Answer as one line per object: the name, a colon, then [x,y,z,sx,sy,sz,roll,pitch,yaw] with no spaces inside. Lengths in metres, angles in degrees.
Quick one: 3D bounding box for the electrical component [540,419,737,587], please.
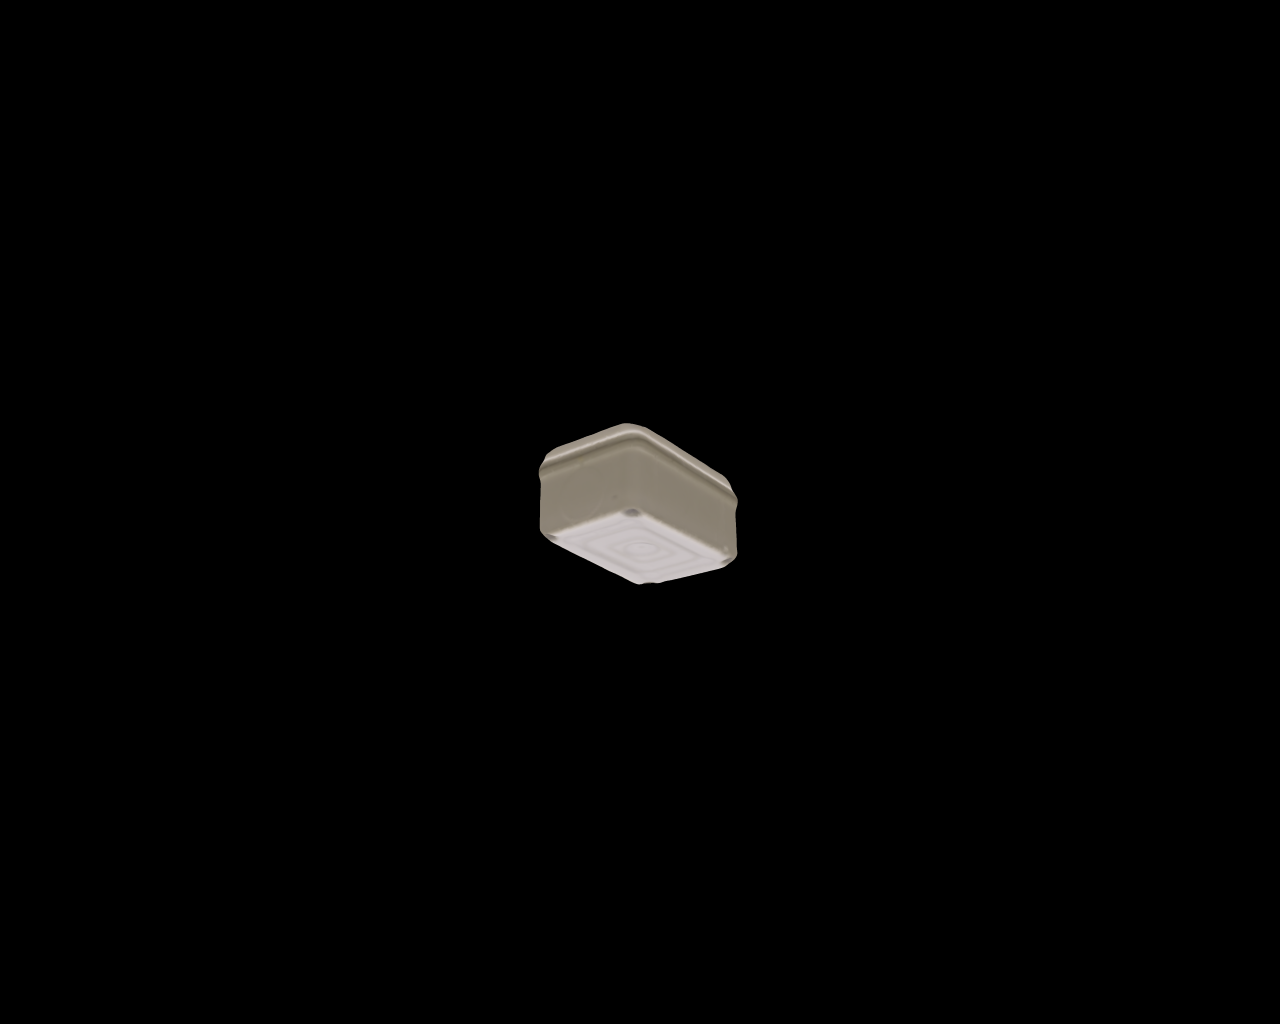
electrical component: [0.001,-0.003,0.650,0.078,0.057,0.113,-17,-29,32]
